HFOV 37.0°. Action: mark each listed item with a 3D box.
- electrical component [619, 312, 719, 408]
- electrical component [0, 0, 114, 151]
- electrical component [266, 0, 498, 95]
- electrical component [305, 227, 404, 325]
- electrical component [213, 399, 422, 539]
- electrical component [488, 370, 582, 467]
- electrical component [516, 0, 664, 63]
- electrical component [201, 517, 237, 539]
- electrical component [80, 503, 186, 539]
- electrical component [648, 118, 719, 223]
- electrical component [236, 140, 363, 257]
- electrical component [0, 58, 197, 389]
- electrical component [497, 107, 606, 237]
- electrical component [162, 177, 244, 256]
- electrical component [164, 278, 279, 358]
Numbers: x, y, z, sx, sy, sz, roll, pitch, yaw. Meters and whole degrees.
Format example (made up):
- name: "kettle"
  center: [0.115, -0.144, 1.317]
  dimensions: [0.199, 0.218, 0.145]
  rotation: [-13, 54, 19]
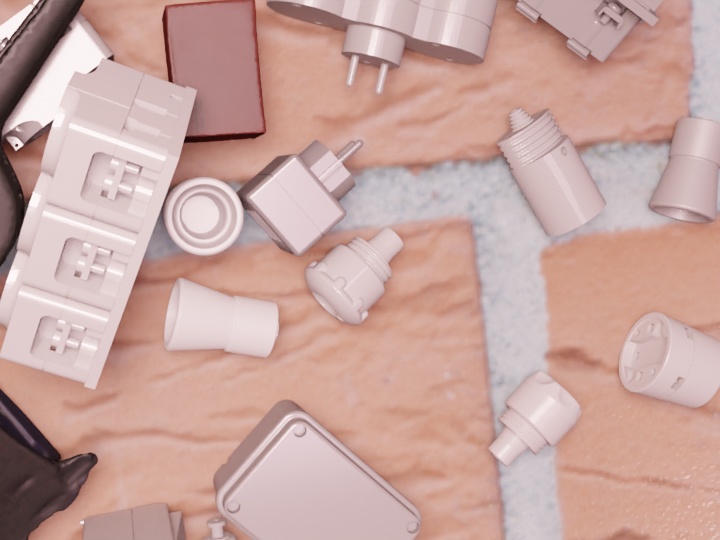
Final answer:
- name: "electrical component"
  center: [0.208, 0.061, 0.713]
  dimensions: [0.047, 0.055, 0.055]
  rotation: [20, 90, -17]
- name: "electrical component"
  center: [-0.188, -0.109, 0.611]
  dimensions: [0.089, 0.050, 0.055]
  rotation: [-39, 102, -7]
- name: "electrical component"
  center: [0.010, -0.144, 0.652]
  dimensions: [0.138, 0.052, 0.073]
  rotation: [13, 92, -13]
- name: "electrical component"
  center: [0.000, 0.000, 0.667]
  dimensions: [0.062, 0.048, 0.048]
  rotation: [-44, 102, -13]
- name: "electrical component"
  center: [-0.027, 0.144, 0.665]
  dimensions: [0.113, 0.057, 0.078]
  rotation: [42, 85, -13]
- name: "electrical component"
  center: [0.110, 0.100, 0.700]
  dimensions: [0.062, 0.043, 0.043]
  rotation: [-46, 102, -4]
- name: "electrical component"
  center: [0.121, -0.188, 0.664]
  dimensions: [0.121, 0.078, 0.063]
  rotation: [32, 117, -13]
- name: "electrical component"
  center: [-0.085, 0.192, 0.665]
  dimensions: [0.040, 0.040, 0.078]
  rotation: [-7, 96, -12]
- name: "electrical component"
  center: [-0.128, 0.181, 0.625]
  dimensions: [0.061, 0.096, 0.061]
  rotation: [-9, 96, -12]
- name: "electrical component"
  center: [0.221, -0.068, 0.712]
  dimensions: [0.044, 0.044, 0.065]
  rotation: [16, 86, -13]
- name: "electrical component"
  center: [-0.029, -0.052, 0.644]
  dimensions: [0.077, 0.066, 0.047]
  rotation: [-42, 102, -6]
- name: "electrical component"
  center: [-0.145, -0.026, 0.579]
  dimensions: [0.062, 0.089, 0.150]
  rotation: [19, 119, -13]
- name: "electrical component"
  center: [0.119, -0.067, 0.687]
  dimensions: [0.043, 0.043, 0.081]
  rotation: [-33, 101, -8]
- name: "electrical component"
  center: [-0.094, -0.033, 0.636]
  dimensions: [0.045, 0.055, 0.045]
  rotation: [-1, 95, -12]
- name: "electrical component"
  center: [-0.082, 0.032, 0.653]
  dimensions: [0.065, 0.044, 0.044]
  rotation: [11, 92, -18]
